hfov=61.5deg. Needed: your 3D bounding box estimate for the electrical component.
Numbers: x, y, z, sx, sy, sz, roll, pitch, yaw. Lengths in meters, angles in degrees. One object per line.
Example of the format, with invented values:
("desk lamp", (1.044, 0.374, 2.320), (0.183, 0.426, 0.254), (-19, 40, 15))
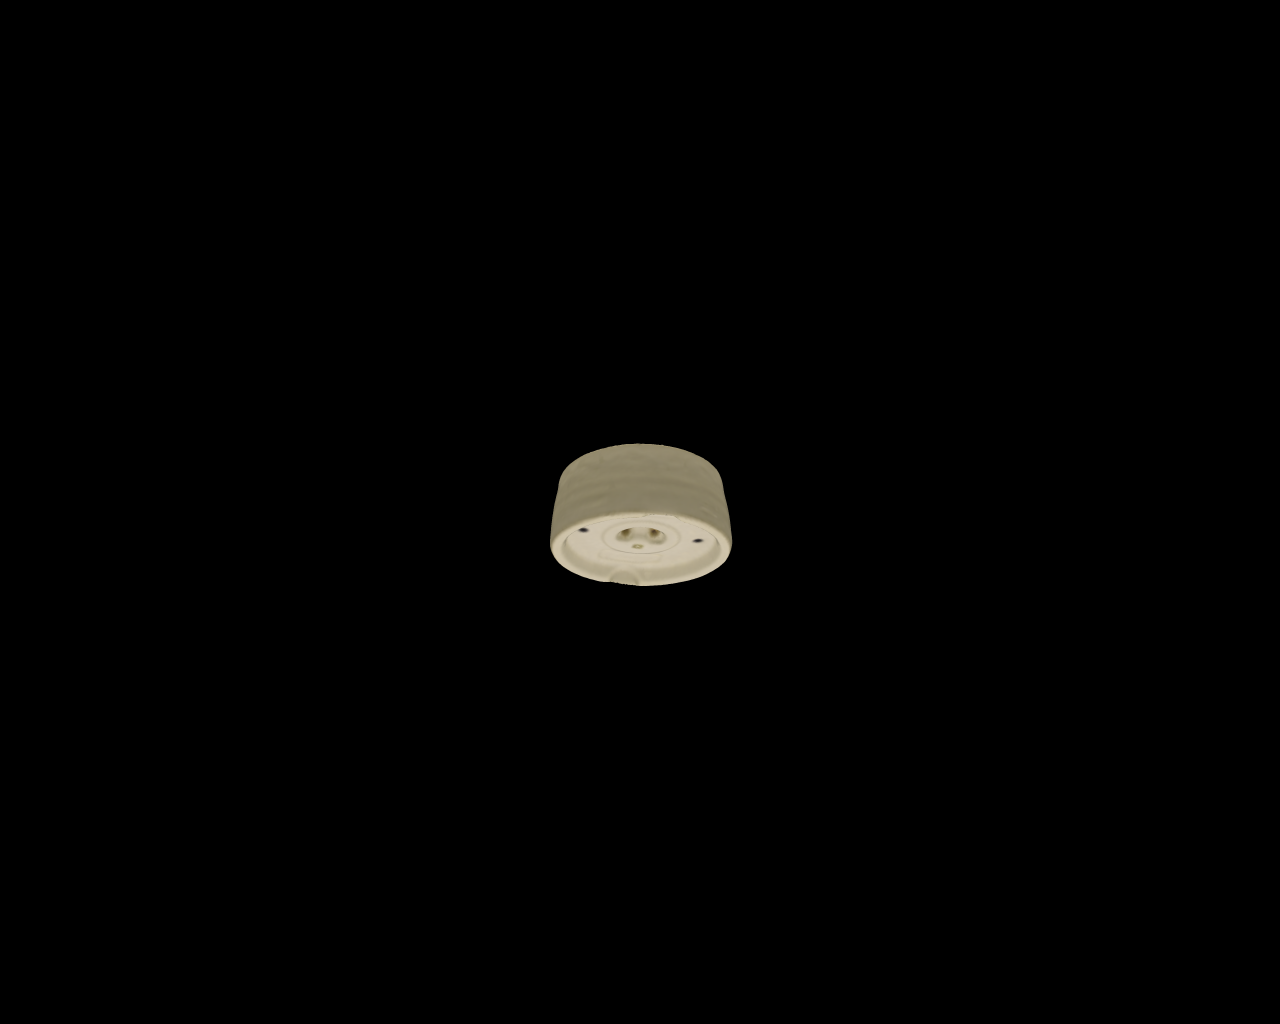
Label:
("electrical component", (0.001, -0.003, 0.650), (0.108, 0.060, 0.108), (0, -26, 0))
